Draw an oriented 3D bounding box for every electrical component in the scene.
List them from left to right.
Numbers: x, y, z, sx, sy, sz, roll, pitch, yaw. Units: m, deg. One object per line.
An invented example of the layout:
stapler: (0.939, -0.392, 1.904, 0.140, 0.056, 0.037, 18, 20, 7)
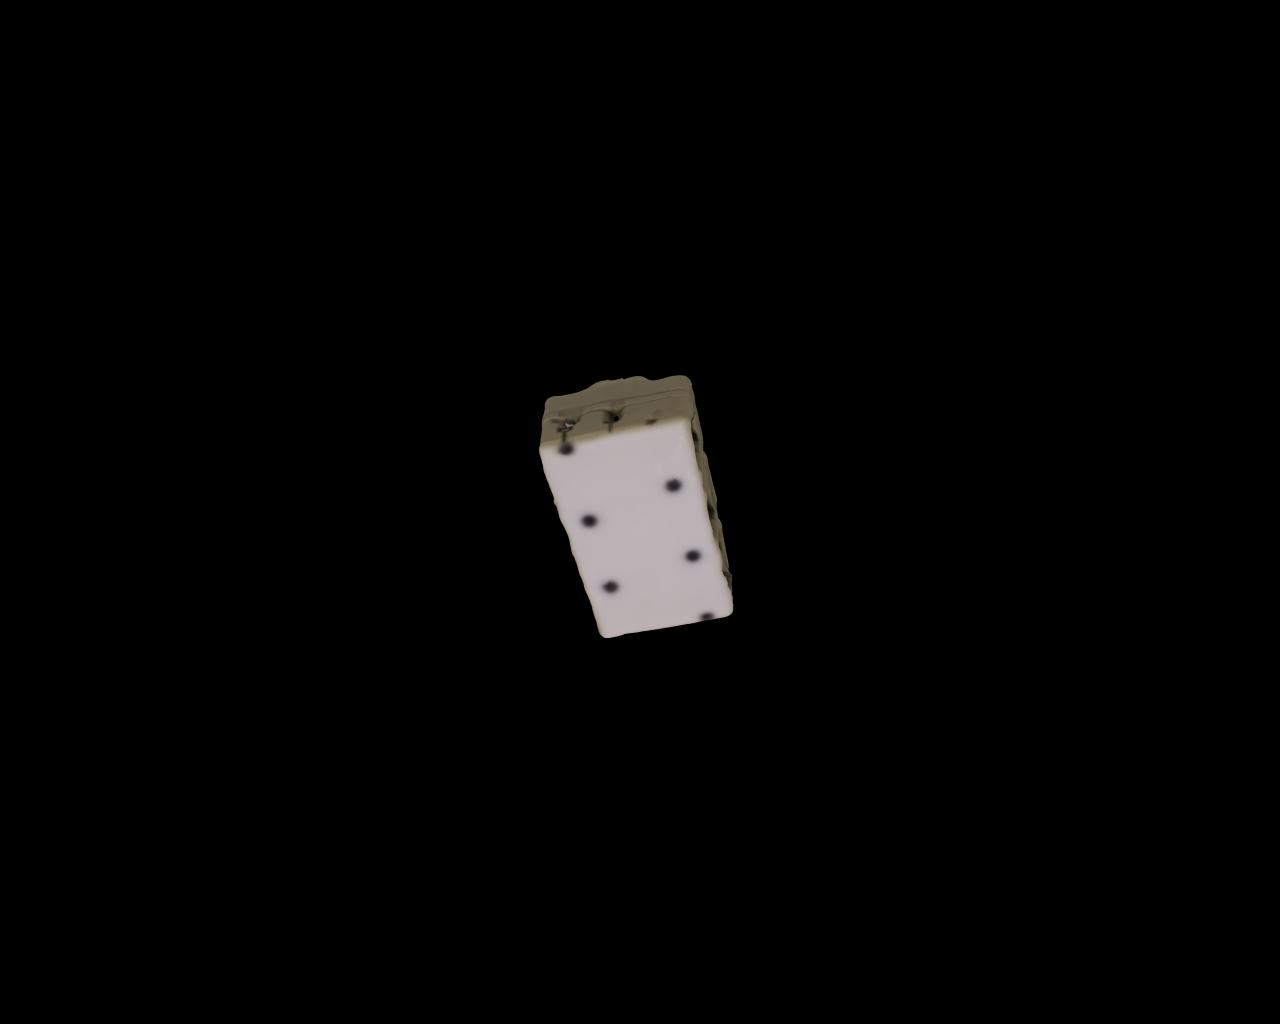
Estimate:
electrical component: (0.001, -0.003, 0.650, 0.089, 0.150, 0.062, -9, 36, 7)
